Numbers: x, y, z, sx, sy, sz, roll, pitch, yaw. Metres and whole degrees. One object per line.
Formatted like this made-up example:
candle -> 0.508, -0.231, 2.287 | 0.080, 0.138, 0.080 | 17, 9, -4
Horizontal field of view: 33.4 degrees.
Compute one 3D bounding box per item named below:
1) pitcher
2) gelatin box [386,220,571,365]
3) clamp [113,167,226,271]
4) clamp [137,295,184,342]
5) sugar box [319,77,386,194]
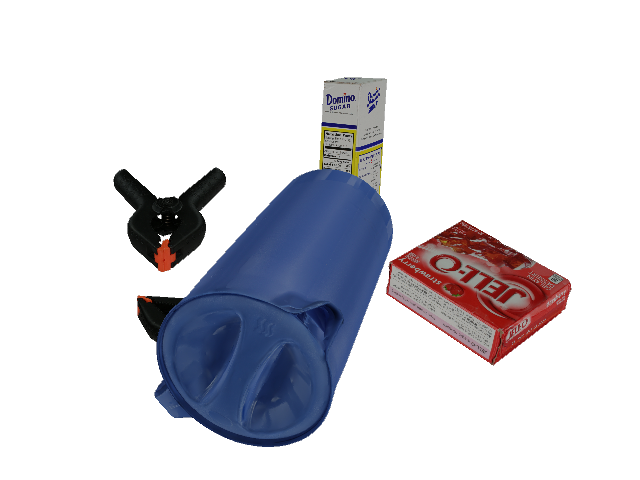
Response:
pitcher -> -0.030, 0.044, 0.849 | 0.149, 0.145, 0.242 | 12, 31, 13
gelatin box -> 0.098, 0.029, 0.663 | 0.089, 0.030, 0.073 | 33, 44, 33
clamp -> -0.149, -0.029, 1.110 | 0.120, 0.039, 0.171 | -11, 38, -8
clamp -> -0.140, 0.110, 1.257 | 0.210, 0.036, 0.164 | 14, 24, 24
sugar box -> 0.030, -0.074, 1.070 | 0.048, 0.176, 0.093 | 5, 12, 19
